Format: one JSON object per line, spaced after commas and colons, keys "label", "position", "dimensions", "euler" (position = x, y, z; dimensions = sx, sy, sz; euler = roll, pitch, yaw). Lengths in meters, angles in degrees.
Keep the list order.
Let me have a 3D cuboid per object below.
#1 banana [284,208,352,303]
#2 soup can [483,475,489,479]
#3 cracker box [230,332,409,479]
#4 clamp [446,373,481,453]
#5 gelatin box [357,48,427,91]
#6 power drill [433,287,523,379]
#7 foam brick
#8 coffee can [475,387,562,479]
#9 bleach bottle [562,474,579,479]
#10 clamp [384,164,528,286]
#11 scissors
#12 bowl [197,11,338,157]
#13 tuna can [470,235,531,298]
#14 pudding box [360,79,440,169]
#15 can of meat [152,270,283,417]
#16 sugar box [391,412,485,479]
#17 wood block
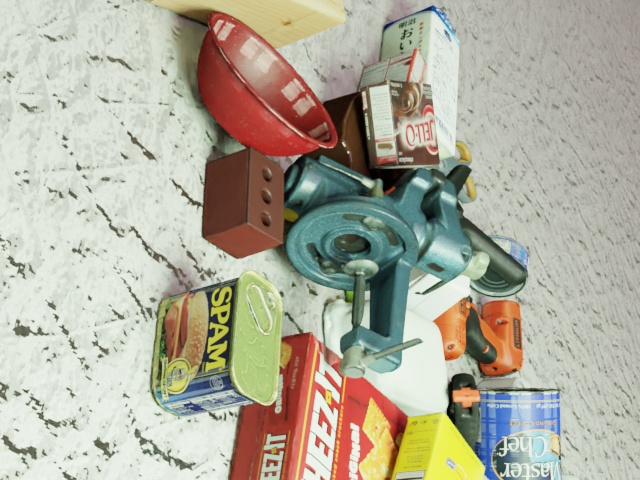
{"label": "banana", "position": [-0.003, -0.012, 1.054], "dimensions": [0.197, 0.037, 0.069], "euler": [44, 42, -42]}
{"label": "soup can", "position": [0.135, 0.258, 1.126], "dimensions": [0.102, 0.069, 0.068], "euler": [45, 40, -41]}
{"label": "cracker box", "position": [0.016, 0.204, 0.944], "dimensions": [0.213, 0.072, 0.164], "euler": [45, 41, -41]}
{"label": "clamp", "position": [0.157, 0.186, 1.179], "dimensions": [0.171, 0.039, 0.120], "euler": [86, -3, -57]}
{"label": "gelatin box", "position": [0.082, -0.179, 1.244], "dimensions": [0.030, 0.073, 0.089], "euler": [53, 35, -31]}
{"label": "power drill", "position": [0.185, 0.080, 1.314], "dimensions": [0.187, 0.057, 0.184], "euler": [33, 52, -46]}
{"label": "foam brick", "position": [-0.067, -0.032, 0.938], "dimensions": [0.053, 0.051, 0.078], "euler": [33, 49, -49]}
{"label": "coffee can", "position": [0.227, 0.243, 1.233], "dimensions": [0.102, 0.103, 0.140], "euler": [9, 80, -58]}
{"label": "bleach bottle", "position": [0.255, 0.355, 1.296], "dimensions": [0.250, 0.068, 0.102], "euler": [3, 73, -57]}
{"label": "clamp", "position": [0.141, -0.022, 1.153], "dimensions": [0.209, 0.036, 0.165], "euler": [3, 51, -52]}
{"label": "scissors", "position": [0.166, -0.081, 1.400], "dimensions": [0.201, 0.016, 0.096], "euler": [-31, 103, -60]}
{"label": "bowl", "position": [-0.058, -0.128, 0.963], "dimensions": [0.162, 0.055, 0.162], "euler": [42, 20, -20]}
{"label": "tuna can", "position": [0.228, 0.035, 1.379], "dimensions": [0.086, 0.086, 0.033], "euler": [53, 37, -33]}
{"label": "pudding box", "position": [0.087, -0.121, 1.137], "dimensions": [0.113, 0.039, 0.090], "euler": [-9, 92, -58]}
{"label": "can of meat", "position": [-0.080, 0.082, 0.826], "dimensions": [0.057, 0.084, 0.102], "euler": [38, 46, -46]}
{"label": "sugar box", "position": [0.095, 0.250, 0.937], "dimensions": [0.093, 0.048, 0.176], "euler": [52, 37, -32]}
{"label": "wood block", "position": [-0.071, -0.253, 1.001], "dimensions": [0.205, 0.091, 0.090], "euler": [6, 72, -59]}
